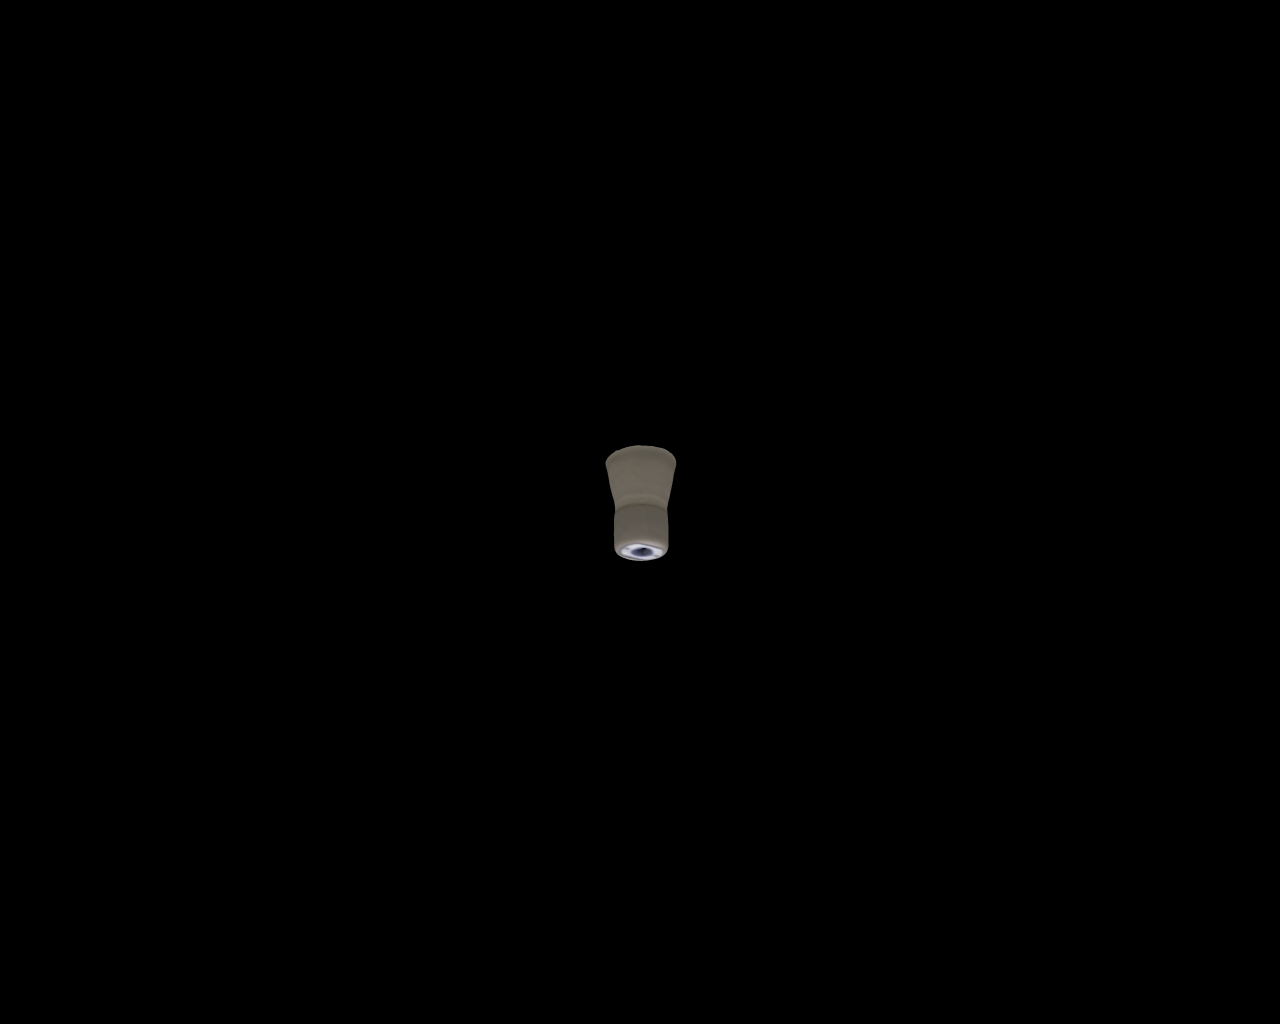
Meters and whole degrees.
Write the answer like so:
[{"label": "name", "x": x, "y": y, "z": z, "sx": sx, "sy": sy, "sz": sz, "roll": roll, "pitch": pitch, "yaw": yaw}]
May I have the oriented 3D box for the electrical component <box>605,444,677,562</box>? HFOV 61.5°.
[{"label": "electrical component", "x": 0.001, "y": -0.003, "z": 0.650, "sx": 0.044, "sy": 0.065, "sz": 0.044, "roll": 0, "pitch": -25, "yaw": 0}]
